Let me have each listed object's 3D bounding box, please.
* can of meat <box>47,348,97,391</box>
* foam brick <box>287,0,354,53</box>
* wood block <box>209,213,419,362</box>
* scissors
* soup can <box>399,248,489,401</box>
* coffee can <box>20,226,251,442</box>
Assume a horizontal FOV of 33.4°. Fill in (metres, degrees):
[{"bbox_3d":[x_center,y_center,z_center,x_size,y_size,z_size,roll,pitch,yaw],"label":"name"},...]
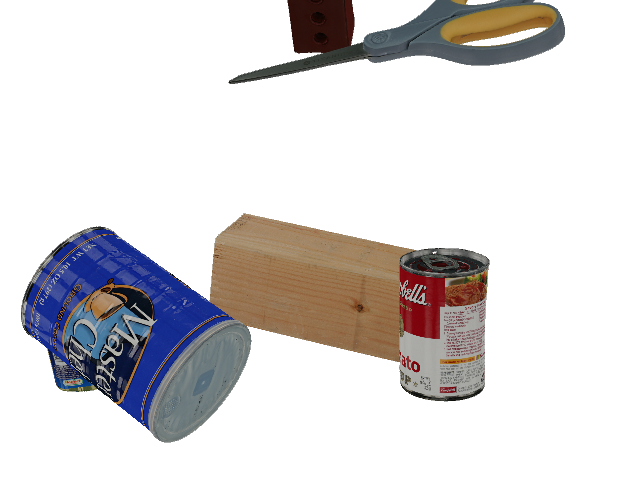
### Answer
[{"bbox_3d":[-0.225,0.081,0.999,0.057,0.084,0.102,-6,26,0],"label":"can of meat"},{"bbox_3d":[0.000,-0.213,0.957,0.053,0.051,0.078,0,-44,9],"label":"foam brick"},{"bbox_3d":[0.000,0.046,1.084,0.206,0.091,0.090,13,22,13],"label":"wood block"},{"bbox_3d":[0.048,-0.131,0.653,0.202,0.096,0.016,0,-44,21],"label":"scissors"},{"bbox_3d":[0.094,0.063,0.817,0.068,0.102,0.068,-1,16,0],"label":"soup can"},{"bbox_3d":[-0.137,0.068,0.796,0.140,0.103,0.102,33,14,22],"label":"coffee can"}]
